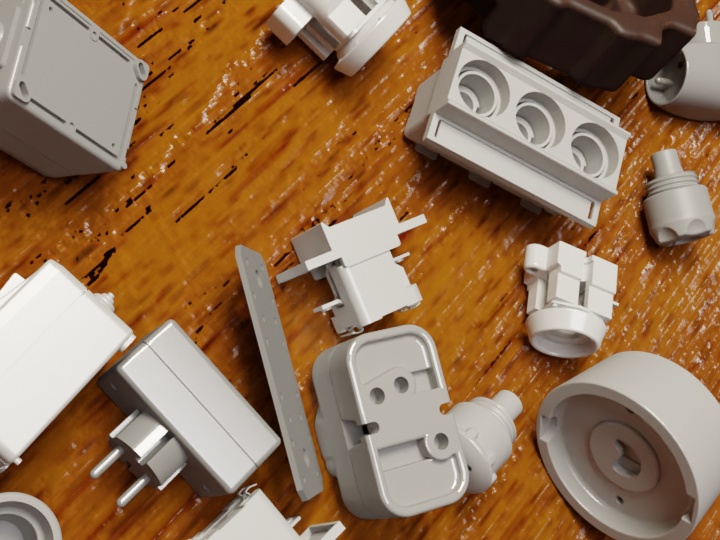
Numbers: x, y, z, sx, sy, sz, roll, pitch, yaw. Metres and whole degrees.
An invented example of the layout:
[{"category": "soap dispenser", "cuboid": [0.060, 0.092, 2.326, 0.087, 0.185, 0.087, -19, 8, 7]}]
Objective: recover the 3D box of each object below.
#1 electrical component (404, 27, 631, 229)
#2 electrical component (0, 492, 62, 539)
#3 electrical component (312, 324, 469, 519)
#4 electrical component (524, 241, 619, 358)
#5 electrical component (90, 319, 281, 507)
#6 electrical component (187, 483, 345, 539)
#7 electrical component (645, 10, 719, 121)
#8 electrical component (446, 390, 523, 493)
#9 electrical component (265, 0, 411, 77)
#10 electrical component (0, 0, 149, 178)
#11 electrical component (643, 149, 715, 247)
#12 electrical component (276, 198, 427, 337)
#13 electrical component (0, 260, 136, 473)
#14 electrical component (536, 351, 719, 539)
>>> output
[{"category": "electrical component", "cuboid": [0.094, -0.082, 0.658, 0.121, 0.063, 0.078, 25, 67, -18]}, {"category": "electrical component", "cuboid": [-0.161, 0.124, 0.483, 0.045, 0.055, 0.045, 7, 74, -25]}, {"category": "electrical component", "cuboid": [0.013, 0.083, 0.577, 0.054, 0.059, 0.095, -10, 81, -28]}, {"category": "electrical component", "cuboid": [0.127, 0.020, 0.658, 0.066, 0.048, 0.055, 21, 61, -19]}, {"category": "electrical component", "cuboid": [-0.098, 0.082, 0.529, 0.083, 0.047, 0.076, 49, 61, -7]}, {"category": "electrical component", "cuboid": [-0.052, 0.146, 0.538, 0.081, 0.042, 0.063, -41, 94, -29]}, {"category": "electrical component", "cuboid": [0.244, -0.149, 0.760, 0.077, 0.043, 0.079, 4, 75, -25]}, {"category": "electrical component", "cuboid": [0.068, 0.092, 0.611, 0.062, 0.048, 0.048, -38, 95, -36]}, {"category": "electrical component", "cuboid": [-0.008, -0.151, 0.629, 0.057, 0.058, 0.078, 43, 70, -9]}, {"category": "electrical component", "cuboid": [-0.159, -0.092, 0.519, 0.096, 0.061, 0.061, 37, 56, -55]}, {"category": "electrical component", "cuboid": [0.210, -0.049, 0.718, 0.043, 0.043, 0.062, -6, 78, -27]}, {"category": "electrical component", "cuboid": [0.000, 0.000, 0.603, 0.081, 0.042, 0.063, -23, 91, -28]}, {"category": "electrical component", "cuboid": [-0.156, 0.039, 0.504, 0.061, 0.062, 0.096, 44, 62, -9]}, {"category": "electrical component", "cuboid": [0.163, 0.098, 0.622, 0.060, 0.108, 0.108, -30, 91, -35]}]
